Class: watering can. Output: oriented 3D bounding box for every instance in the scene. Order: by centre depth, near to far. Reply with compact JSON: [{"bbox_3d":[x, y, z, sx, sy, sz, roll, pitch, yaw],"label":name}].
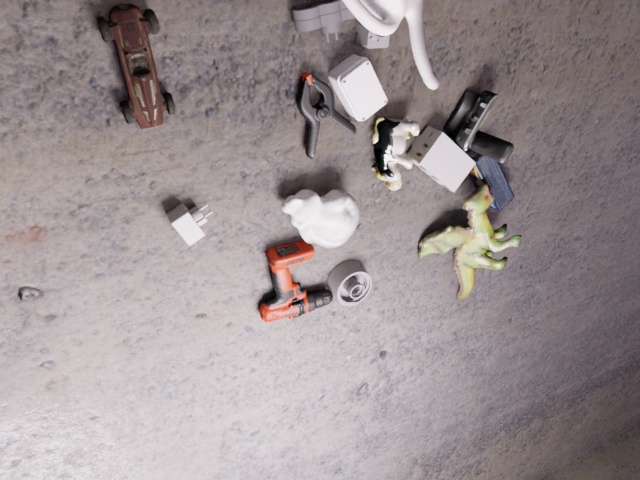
[{"bbox_3d":[0.140,-0.451,0.922,0.343,0.104,0.227,38,71,-32],"label":"watering can"}]

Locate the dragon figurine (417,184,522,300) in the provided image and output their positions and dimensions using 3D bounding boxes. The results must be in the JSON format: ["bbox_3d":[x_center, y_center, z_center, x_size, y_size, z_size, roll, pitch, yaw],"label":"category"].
[{"bbox_3d":[0.375,0.023,1.385,0.242,0.125,0.401,12,129,-13],"label":"dragon figurine"}]

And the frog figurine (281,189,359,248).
[{"bbox_3d":[0.003,-0.055,1.102,0.136,0.125,0.158,-40,144,20],"label":"frog figurine"}]
